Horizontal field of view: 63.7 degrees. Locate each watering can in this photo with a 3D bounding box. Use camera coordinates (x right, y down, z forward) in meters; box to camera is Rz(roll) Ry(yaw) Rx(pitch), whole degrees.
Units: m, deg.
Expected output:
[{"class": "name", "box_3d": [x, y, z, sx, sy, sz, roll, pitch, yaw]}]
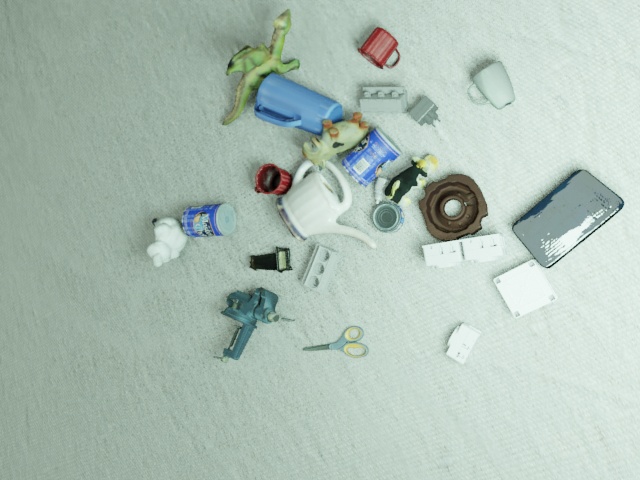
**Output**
[{"class": "watering can", "box_3d": [0.004, -0.074, 1.464, 0.222, 0.103, 0.353, -36, 65, 18]}]

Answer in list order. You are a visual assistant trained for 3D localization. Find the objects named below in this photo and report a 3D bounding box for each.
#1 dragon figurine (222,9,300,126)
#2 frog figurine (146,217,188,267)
[{"class": "dragon figurine", "box_3d": [-0.207, -0.509, 1.542, 0.407, 0.242, 0.123, -47, 75, 13]}, {"class": "frog figurine", "box_3d": [-0.495, 0.006, 1.664, 0.123, 0.163, 0.134, -5, 121, -4]}]
